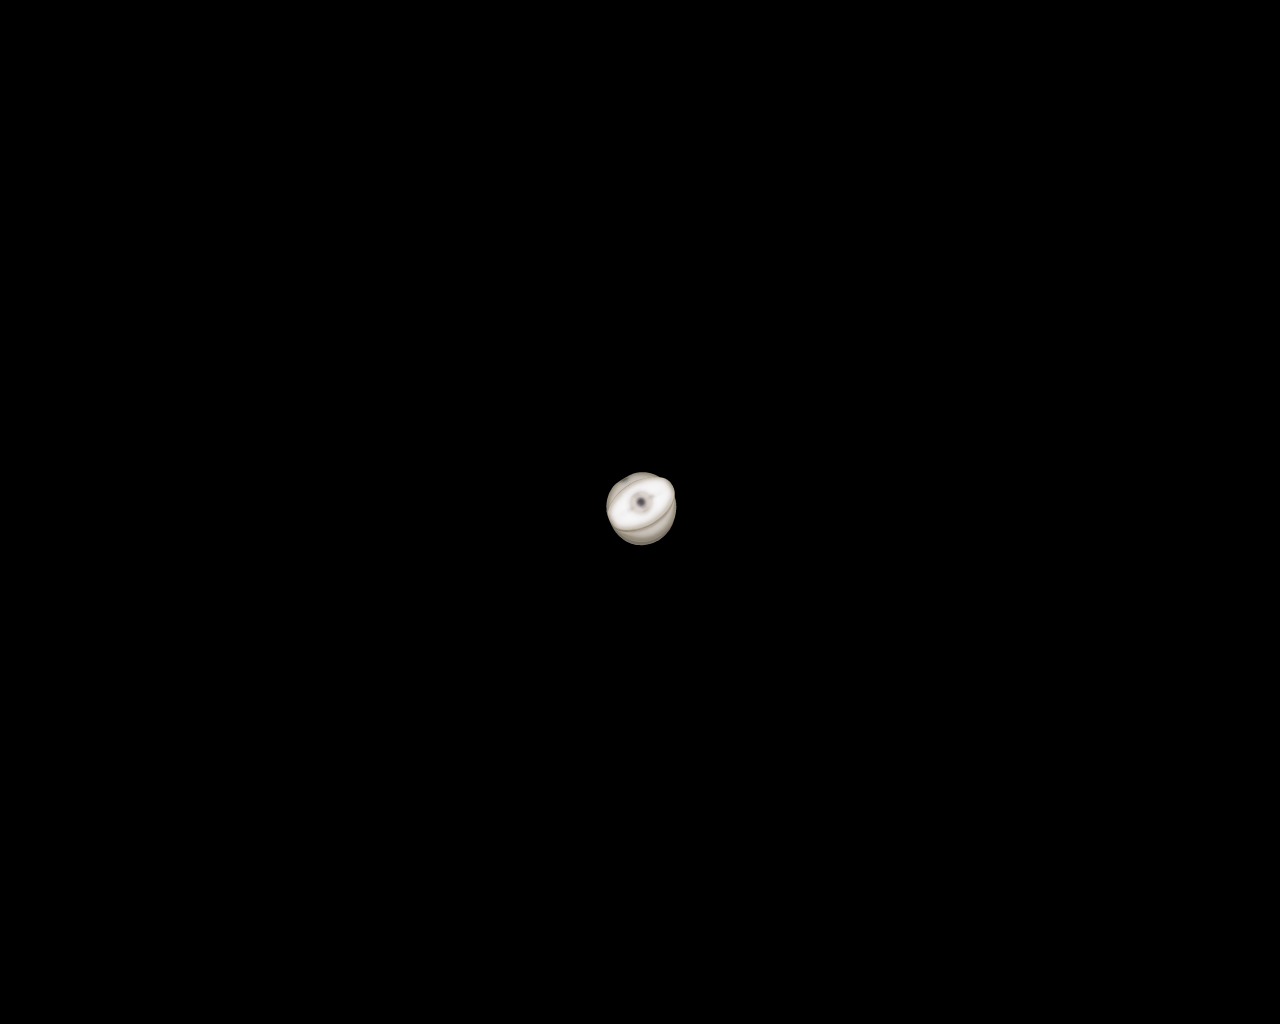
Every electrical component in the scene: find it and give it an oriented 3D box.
[{"bbox_3d":[0.001,-0.003,0.650,0.043,0.043,0.081,0,-4,0],"label":"electrical component"}]
